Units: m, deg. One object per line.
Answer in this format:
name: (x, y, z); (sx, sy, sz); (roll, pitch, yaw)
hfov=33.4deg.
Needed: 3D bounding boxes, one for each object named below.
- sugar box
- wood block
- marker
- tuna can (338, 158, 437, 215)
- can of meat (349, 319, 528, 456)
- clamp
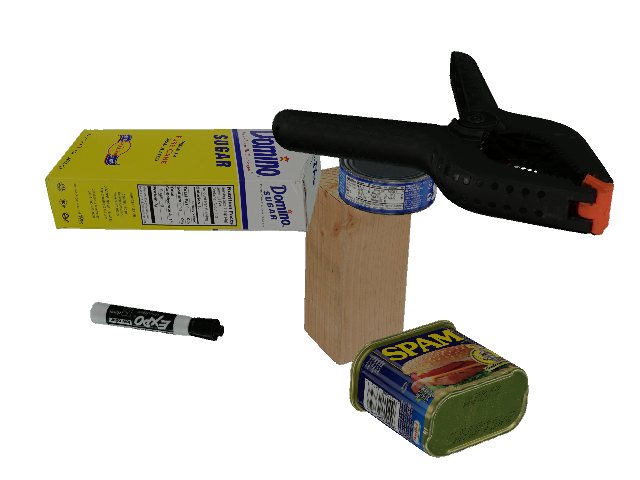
sugar box: (-0.091, -0.044, 0.744); (0.176, 0.048, 0.093); (-2, 28, 7)
wood block: (0.040, 0.025, 1.217); (0.090, 0.206, 0.090); (-14, 32, -25)
marker: (-0.140, 0.070, 0.918); (0.121, 0.020, 0.020); (7, 2, 17)
tuna can: (0.058, -0.054, 0.909); (0.086, 0.034, 0.086); (2, 27, -1)
can of meat: (0.086, 0.106, 0.765); (0.101, 0.057, 0.084); (-13, 27, -34)
clamp: (0.081, -0.055, 0.638); (0.164, 0.036, 0.210); (-20, 36, -24)
